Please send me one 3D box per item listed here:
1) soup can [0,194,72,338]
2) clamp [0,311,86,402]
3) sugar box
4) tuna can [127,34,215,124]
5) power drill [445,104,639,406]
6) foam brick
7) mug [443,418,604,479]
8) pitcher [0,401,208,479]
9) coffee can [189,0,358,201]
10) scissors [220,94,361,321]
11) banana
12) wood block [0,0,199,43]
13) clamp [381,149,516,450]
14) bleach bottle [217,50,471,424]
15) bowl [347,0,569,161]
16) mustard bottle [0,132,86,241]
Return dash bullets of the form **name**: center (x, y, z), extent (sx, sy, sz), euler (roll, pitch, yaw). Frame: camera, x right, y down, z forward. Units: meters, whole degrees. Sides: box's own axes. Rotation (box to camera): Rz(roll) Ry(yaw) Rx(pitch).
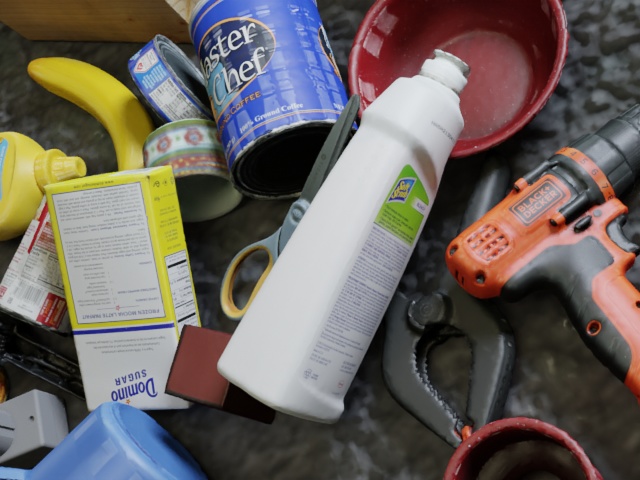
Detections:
- **soup can**: center (-0.213, 0.020, 0.866), extent (0.069, 0.068, 0.102), euler (20, 82, 30)
- **clamp**: center (-0.249, 0.085, 0.857), extent (0.172, 0.120, 0.039), euler (34, 96, 51)
- **sugar box**: center (-0.142, 0.038, 0.797), extent (0.093, 0.048, 0.176), euler (-5, 101, 24)
- **tuna can**: center (-0.115, -0.121, 0.858), extent (0.034, 0.086, 0.086), euler (-38, 60, 11)
- **power drill**: center (0.201, 0.016, 0.666), extent (0.184, 0.057, 0.188), euler (-38, 61, -8)
- **foam brick**: center (-0.065, 0.097, 0.762), extent (0.051, 0.078, 0.053), euler (10, 79, 27)
- **mug**: center (0.140, 0.158, 0.639), extent (0.117, 0.081, 0.093), euler (-11, 68, 22)
- **pitcher**: center (-0.200, 0.226, 0.746), extent (0.243, 0.149, 0.145), euler (-47, 59, 0)
- **coffee can**: center (-0.035, -0.116, 0.807), extent (0.103, 0.102, 0.140), euler (-25, 64, 16)
- **scissors**: center (-0.005, 0.001, 0.760), extent (0.096, 0.016, 0.202), euler (53, 123, 19)
- **banana**: center (-0.184, -0.105, 0.904), extent (0.069, 0.037, 0.198), euler (-23, 53, -19)
- **wood block**: center (-0.191, -0.232, 0.932), extent (0.206, 0.090, 0.091), euler (7, 74, 27)
- **clamp**: center (0.069, 0.052, 0.736), extent (0.165, 0.036, 0.210), euler (-18, 62, 22)
- **bleach bottle**: center (0.030, -0.005, 0.703), extent (0.068, 0.102, 0.251), euler (29, 90, 30)
- **bowl**: center (0.104, -0.124, 0.771), extent (0.162, 0.055, 0.162), euler (-9, 69, 23)
- **mustard bottle**: center (-0.288, -0.044, 0.929), extent (0.192, 0.058, 0.096), euler (-11, 62, 22)
